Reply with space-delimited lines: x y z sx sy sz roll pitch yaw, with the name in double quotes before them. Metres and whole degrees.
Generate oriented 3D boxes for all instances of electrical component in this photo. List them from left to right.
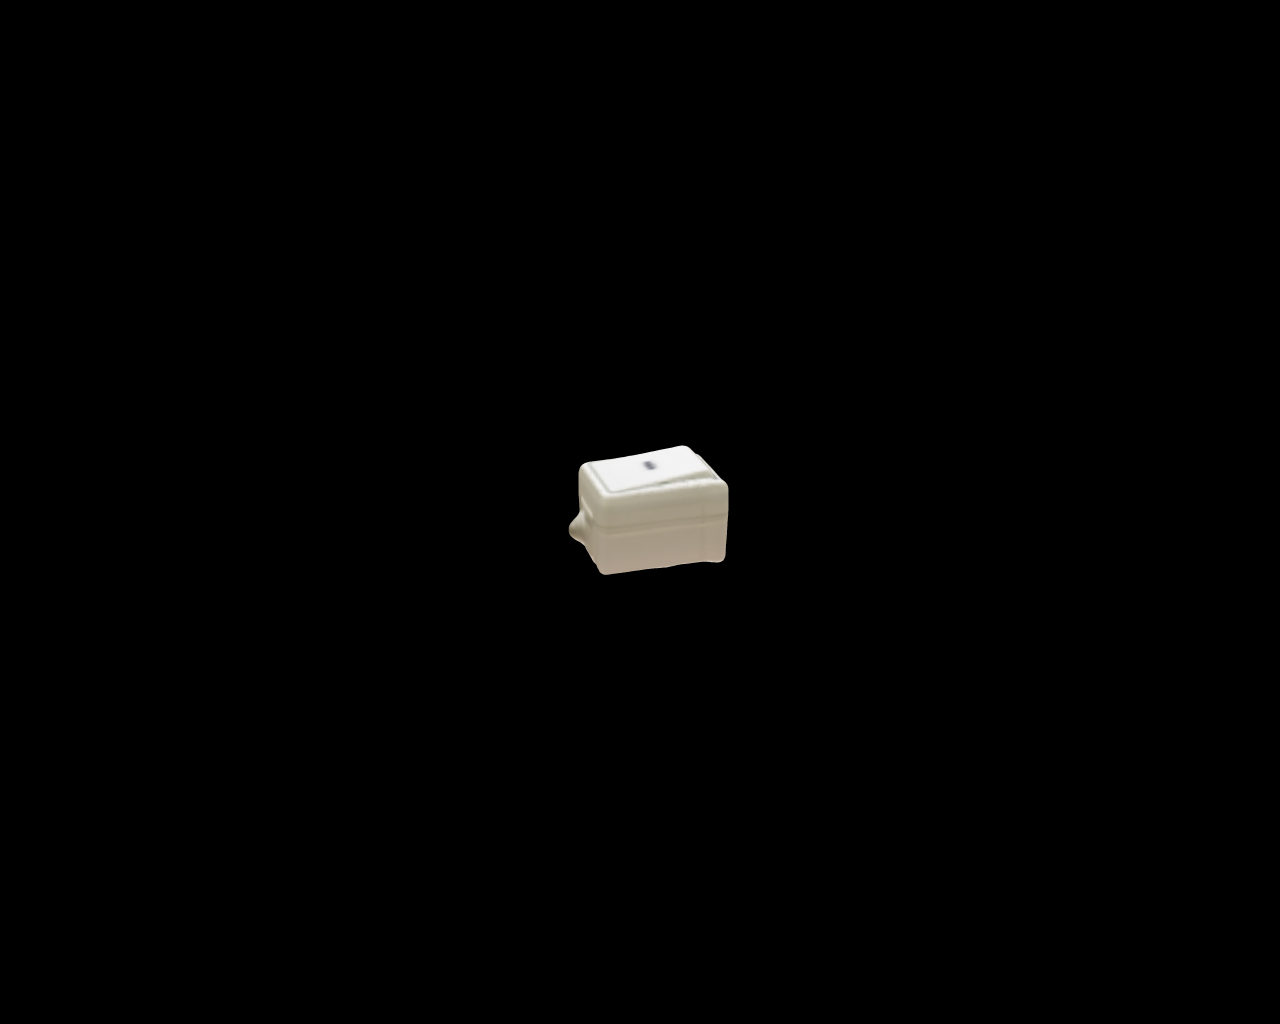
"electrical component" 0.001 -0.003 0.650 0.096 0.061 0.062 -6 24 -14
